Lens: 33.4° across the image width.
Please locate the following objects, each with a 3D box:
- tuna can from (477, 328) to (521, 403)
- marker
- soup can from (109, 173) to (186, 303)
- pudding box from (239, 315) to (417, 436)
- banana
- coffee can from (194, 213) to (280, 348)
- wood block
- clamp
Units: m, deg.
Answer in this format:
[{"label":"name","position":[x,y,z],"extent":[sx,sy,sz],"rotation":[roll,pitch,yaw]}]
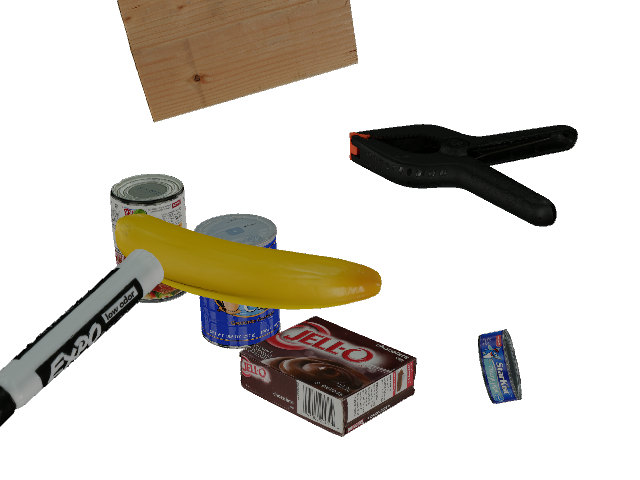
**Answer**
[{"label":"tuna can","position":[0.213,0.150,1.270],"extent":[0.034,0.086,0.086],"rotation":[-13,-4,15]},{"label":"marker","position":[-0.111,0.045,0.451],"extent":[0.020,0.020,0.121],"rotation":[0,34,41]},{"label":"soup can","position":[-0.157,-0.003,0.986],"extent":[0.068,0.102,0.068],"rotation":[-1,25,0]},{"label":"pudding box","position":[0.006,0.104,0.846],"extent":[0.114,0.039,0.089],"rotation":[22,31,38]},{"label":"banana","position":[-0.061,0.010,0.673],"extent":[0.198,0.037,0.069],"rotation":[17,35,27]},{"label":"coffee can","position":[-0.103,0.050,1.342],"extent":[0.103,0.140,0.103],"rotation":[-1,25,0]},{"label":"wood block","position":[-0.078,-0.199,1.023],"extent":[0.206,0.090,0.091],"rotation":[-17,-43,-5]},{"label":"clamp","position":[0.132,-0.077,0.980],"extent":[0.210,0.036,0.164],"rotation":[13,34,22]}]
